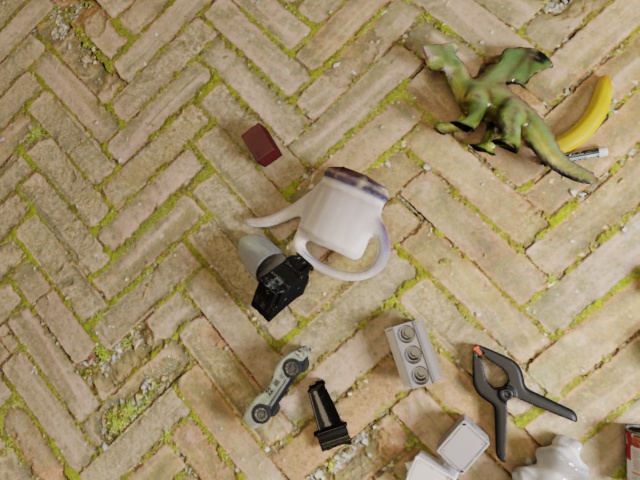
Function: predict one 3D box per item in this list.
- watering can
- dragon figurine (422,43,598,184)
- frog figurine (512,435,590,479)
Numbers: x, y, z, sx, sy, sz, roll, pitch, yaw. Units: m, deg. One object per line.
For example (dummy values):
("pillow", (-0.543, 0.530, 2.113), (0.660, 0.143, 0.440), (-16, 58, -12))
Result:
("watering can", (0.003, -0.055, 1.090), (0.350, 0.103, 0.224), (26, 90, 26))
("dragon figurine", (0.379, -0.284, 1.021), (0.412, 0.121, 0.244), (27, 83, 15))
("frog figurine", (0.417, 0.436, 0.930), (0.137, 0.120, 0.163), (2, 49, 23))
